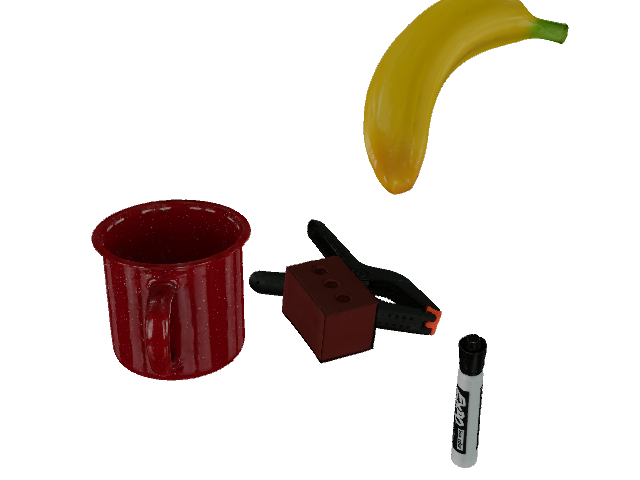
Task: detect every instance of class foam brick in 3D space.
[{"bbox_3d":[0.008,0.057,0.904,0.052,0.051,0.078,-13,36,-24],"label":"foam brick"}]

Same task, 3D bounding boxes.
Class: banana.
[{"bbox_3d":[0.070,-0.097,0.596,0.070,0.037,0.197,29,50,22],"label":"banana"}]

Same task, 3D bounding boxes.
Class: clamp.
[{"bbox_3d":[0.033,0.054,1.206,0.210,0.036,0.164,29,35,20],"label":"clamp"}]

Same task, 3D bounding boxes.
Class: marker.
[{"bbox_3d":[0.102,0.111,0.738,0.020,0.121,0.020,-1,38,1],"label":"marker"}]

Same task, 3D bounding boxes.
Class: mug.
[{"bbox_3d":[-0.087,0.036,0.633,0.093,0.081,0.117,-1,26,-1],"label":"mug"}]
